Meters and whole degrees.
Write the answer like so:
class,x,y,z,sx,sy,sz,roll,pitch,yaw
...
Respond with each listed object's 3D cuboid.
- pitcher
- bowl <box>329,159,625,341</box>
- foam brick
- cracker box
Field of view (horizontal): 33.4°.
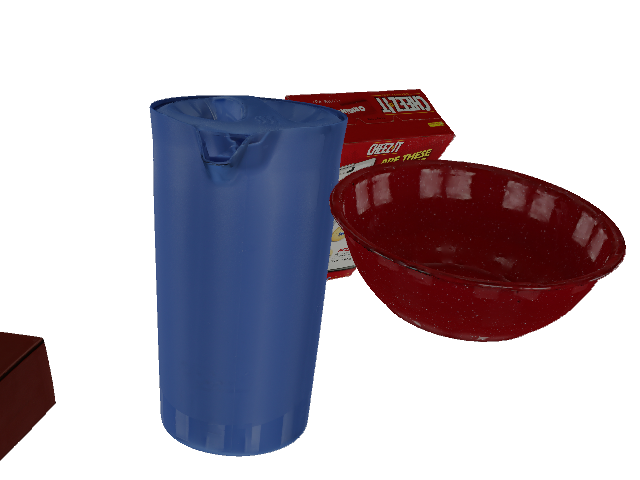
class,x,y,z,sx,sy,sz,roll,pitch,yaw
pitcher,-0.053,0.019,0.760,0.148,0.243,0.145,-8,20,-36
bowl,0.082,0.010,0.592,0.162,0.055,0.162,6,25,-3
foam brick,-0.214,0.100,0.679,0.053,0.051,0.078,6,29,22
cracker box,0.000,-0.043,0.993,0.163,0.072,0.214,-10,-34,-39
